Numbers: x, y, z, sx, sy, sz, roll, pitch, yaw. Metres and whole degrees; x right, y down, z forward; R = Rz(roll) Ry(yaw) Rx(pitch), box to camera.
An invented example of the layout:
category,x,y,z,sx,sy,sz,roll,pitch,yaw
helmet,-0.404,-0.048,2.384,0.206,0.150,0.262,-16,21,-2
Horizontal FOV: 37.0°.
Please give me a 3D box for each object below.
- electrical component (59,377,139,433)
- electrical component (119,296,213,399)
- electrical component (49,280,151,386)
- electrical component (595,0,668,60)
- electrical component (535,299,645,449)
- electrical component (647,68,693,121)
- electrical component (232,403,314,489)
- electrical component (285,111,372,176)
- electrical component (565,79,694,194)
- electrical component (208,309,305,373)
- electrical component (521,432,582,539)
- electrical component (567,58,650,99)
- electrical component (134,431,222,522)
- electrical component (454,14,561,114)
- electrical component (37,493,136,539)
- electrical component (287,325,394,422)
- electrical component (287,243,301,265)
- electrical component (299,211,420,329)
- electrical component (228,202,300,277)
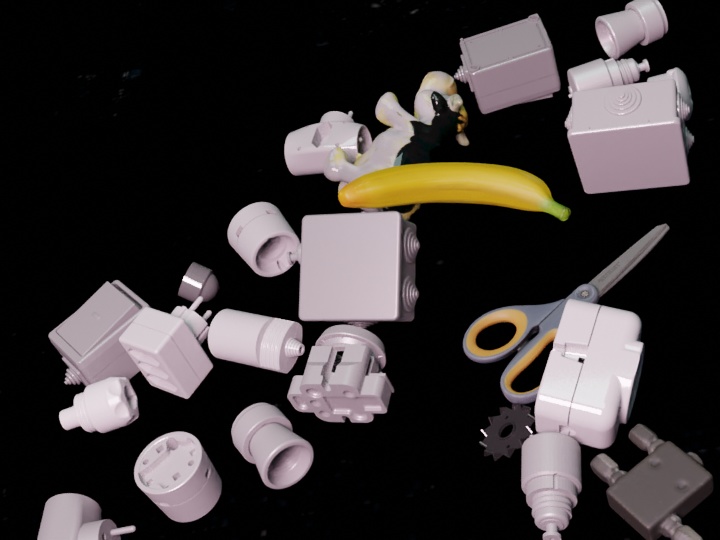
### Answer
category,x,y,z,sx,sy,sz,roll,pitch,yaw
electrical component,-0.222,0.117,0.908,0.062,0.043,0.043,-20,43,7
electrical component,-0.154,0.057,0.921,0.047,0.065,0.076,15,55,34
electrical component,-0.227,0.063,0.951,0.096,0.061,0.062,-41,45,-18
electrical component,0.263,-0.235,1.040,0.055,0.045,0.045,-25,42,-2
electrical component,0.165,0.074,0.760,0.059,0.053,0.095,13,60,19
electrical component,0.262,-0.150,0.957,0.062,0.048,0.048,-12,43,22
electrical component,-0.068,0.133,0.821,0.045,0.045,0.055,-36,43,-13
electrical component,-0.026,-0.130,1.066,0.077,0.043,0.079,-3,47,22
electrical component,0.225,-0.111,0.895,0.100,0.099,0.048,-4,59,21
electrical component,-0.082,0.060,0.902,0.081,0.043,0.043,9,52,31
electrical component,0.129,0.146,0.723,0.040,0.040,0.078,-8,46,17
electrical component,0.230,-0.177,1.001,0.078,0.040,0.040,-18,43,6
electrical component,-0.138,0.160,0.824,0.055,0.047,0.055,-13,44,12
electrical component,0.140,-0.194,1.042,0.096,0.061,0.061,-17,43,8
electrical component,-0.206,0.209,0.808,0.079,0.044,0.077,-13,44,12
electrical component,-0.011,0.080,0.840,0.078,0.058,0.057,-2,50,23
electrical component,-0.027,-0.019,0.958,0.078,0.040,0.040,-13,44,13
electrical component,0.000,0.000,0.895,0.100,0.048,0.099,-1,83,23
electrical component,-0.086,-0.027,0.983,0.055,0.055,0.047,-33,47,-9
